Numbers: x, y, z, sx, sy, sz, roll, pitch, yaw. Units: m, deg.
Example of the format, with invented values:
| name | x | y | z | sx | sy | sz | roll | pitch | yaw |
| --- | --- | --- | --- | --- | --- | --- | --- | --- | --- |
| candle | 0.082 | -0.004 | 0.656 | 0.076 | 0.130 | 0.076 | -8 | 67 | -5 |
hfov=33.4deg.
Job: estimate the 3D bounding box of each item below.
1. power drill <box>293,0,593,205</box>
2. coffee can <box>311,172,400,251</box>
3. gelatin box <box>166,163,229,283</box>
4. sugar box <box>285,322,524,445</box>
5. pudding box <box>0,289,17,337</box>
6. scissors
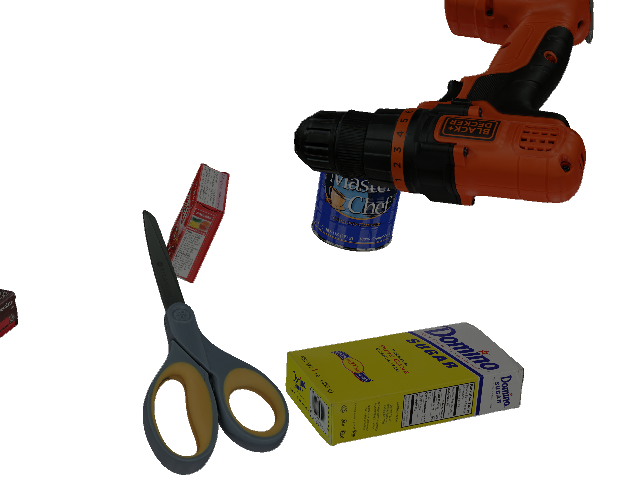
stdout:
| name | x | y | z | sx | sy | sz | roll | pitch | yaw |
| --- | --- | --- | --- | --- | --- | --- | --- | --- | --- |
| power drill | 0.092 | -0.103 | 0.696 | 0.185 | 0.187 | 0.057 | 9 | -36 | 22 |
| coffee can | 0.049 | -0.072 | 1.297 | 0.102 | 0.140 | 0.103 | 7 | 28 | -4 |
| gelatin box | -0.108 | -0.017 | 0.926 | 0.030 | 0.073 | 0.089 | 22 | 24 | -13 |
| sugar box | 0.069 | 0.115 | 0.884 | 0.176 | 0.048 | 0.093 | -10 | 26 | -22 |
| pudding box | -0.334 | 0.068 | 0.921 | 0.114 | 0.039 | 0.090 | 8 | 25 | 19 |
| scissors | -0.070 | 0.059 | 0.672 | 0.096 | 0.202 | 0.016 | 10 | -46 | -15 |
